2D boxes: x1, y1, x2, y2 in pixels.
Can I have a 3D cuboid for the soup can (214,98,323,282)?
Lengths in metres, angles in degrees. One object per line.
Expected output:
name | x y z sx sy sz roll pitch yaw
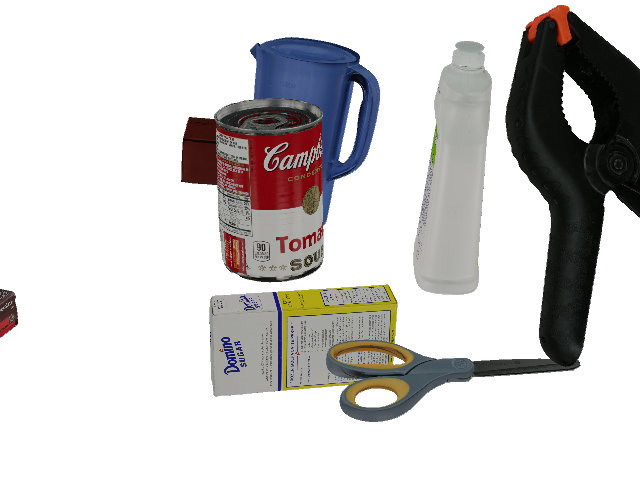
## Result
soup can | -0.032 -0.032 0.682 0.068 0.102 0.068 -1 23 0

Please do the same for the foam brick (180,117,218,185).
foam brick | -0.102 -0.091 1.103 0.078 0.051 0.053 5 31 -2

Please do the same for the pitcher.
pitcher | -0.021 -0.134 1.386 0.144 0.243 0.149 0 23 -18

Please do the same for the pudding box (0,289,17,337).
pudding box | -0.334 0.068 0.921 0.114 0.039 0.090 8 25 19

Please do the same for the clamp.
clamp | 0.131 -0.026 0.524 0.120 0.171 0.039 -30 3 -23

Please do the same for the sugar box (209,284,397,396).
sugar box | -0.018 0.095 1.025 0.176 0.093 0.048 -1 25 -7

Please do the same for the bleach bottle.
bleach bottle | 0.138 -0.075 1.084 0.068 0.251 0.102 2 31 -1

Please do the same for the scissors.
scissors | 0.101 0.113 0.835 0.202 0.016 0.096 6 35 10
